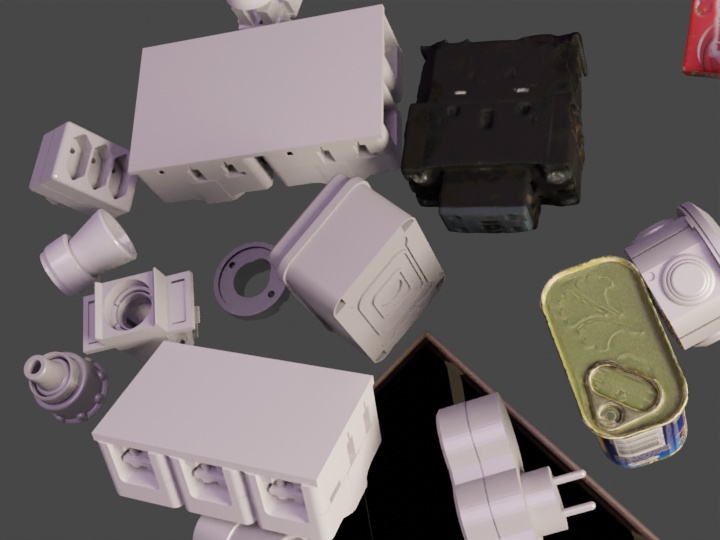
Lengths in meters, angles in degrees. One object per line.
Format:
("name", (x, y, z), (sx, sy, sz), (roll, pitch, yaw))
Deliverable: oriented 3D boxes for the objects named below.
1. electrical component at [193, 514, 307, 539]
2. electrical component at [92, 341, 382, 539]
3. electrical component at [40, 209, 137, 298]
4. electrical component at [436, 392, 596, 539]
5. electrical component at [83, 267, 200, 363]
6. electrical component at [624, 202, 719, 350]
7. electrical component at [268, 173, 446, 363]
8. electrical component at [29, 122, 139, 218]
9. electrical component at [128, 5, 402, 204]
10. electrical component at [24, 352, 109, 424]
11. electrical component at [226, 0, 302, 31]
("electrical component", (-0.070, 0.169, 0.663), (0.065, 0.044, 0.044), (18, 74, 30))
("electrical component", (-0.072, 0.105, 0.666), (0.150, 0.061, 0.089), (7, 39, 22))
("electrical component", (-0.199, -0.011, 0.786), (0.055, 0.045, 0.045), (-35, 60, 2))
("electrical component", (0.096, 0.134, 0.614), (0.074, 0.052, 0.138), (-18, 62, 11))
("electrical component", (-0.146, 0.034, 0.737), (0.081, 0.063, 0.042), (-13, 63, 13))
("electrical component", (0.193, 0.005, 0.624), (0.051, 0.080, 0.080), (-30, 60, 10))
("electrical component", (0.000, 0.000, 0.673), (0.057, 0.113, 0.078), (36, 82, 26))
("electrical component", (-0.215, -0.069, 0.811), (0.077, 0.066, 0.047), (-14, 59, 46))
("electrical component", (-0.065, -0.115, 0.778), (0.186, 0.060, 0.105), (-6, 65, 16))
("electrical component", (-0.206, 0.076, 0.739), (0.048, 0.062, 0.048), (-7, 65, 16))
("electrical component", (-0.076, -0.210, 0.827), (0.048, 0.055, 0.066), (10, 71, 23))
